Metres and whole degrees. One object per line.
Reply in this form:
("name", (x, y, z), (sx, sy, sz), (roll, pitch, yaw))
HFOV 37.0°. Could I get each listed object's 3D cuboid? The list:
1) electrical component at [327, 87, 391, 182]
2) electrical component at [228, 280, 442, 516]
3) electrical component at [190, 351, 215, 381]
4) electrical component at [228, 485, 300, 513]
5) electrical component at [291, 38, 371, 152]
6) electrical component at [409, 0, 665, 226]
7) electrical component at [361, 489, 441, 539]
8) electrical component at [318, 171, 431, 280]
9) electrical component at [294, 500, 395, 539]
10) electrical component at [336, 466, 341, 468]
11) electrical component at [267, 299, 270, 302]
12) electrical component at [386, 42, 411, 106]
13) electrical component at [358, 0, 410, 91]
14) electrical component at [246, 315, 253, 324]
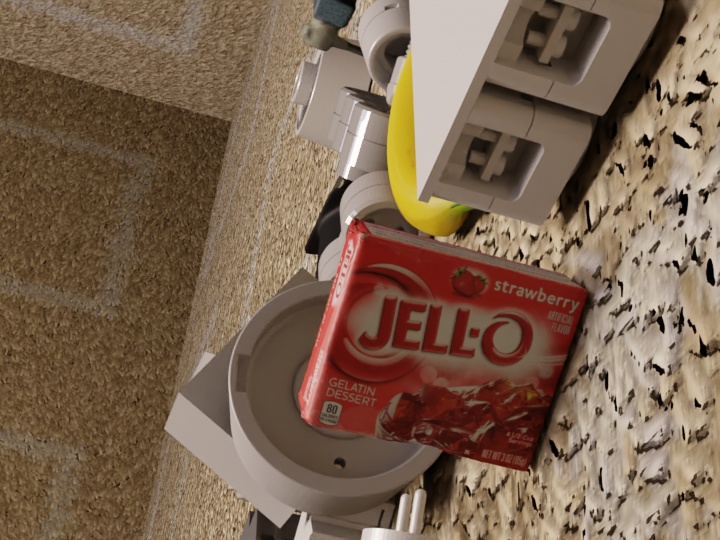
("electrical component", (0.006, -0.079, 0.745), (0.138, 0.052, 0.073), (-114, 40, -72))
("electrical component", (-0.012, 0.066, 0.521), (0.060, 0.108, 0.108), (111, 168, -59))
("electrical component", (-0.097, 0.108, 0.911), (0.099, 0.099, 0.064), (165, 124, -77))
("electrical component", (-0.054, 0.133, 0.747), (0.096, 0.061, 0.061), (139, 144, -71))
("electrical component", (-0.031, -0.170, 1.018), (0.108, 0.060, 0.108), (-165, 90, -79))
("electrical component", (0.069, -0.118, 0.462), (0.186, 0.060, 0.105), (-89, 17, -49))
("electrical component", (0.016, 0.126, 0.432), (0.138, 0.052, 0.073), (133, 150, -67))
("electrical component", (0.000, 0.000, 0.673), (0.073, 0.052, 0.138), (-96, 23, -61))
("electrical component", (-0.014, 0.153, 0.577), (0.064, 0.042, 0.081), (-124, 50, -80))
("electrical component", (-0.033, 0.101, 0.683), (0.043, 0.062, 0.043), (-165, 90, -79))
("electrical component", (-0.074, 0.071, 0.974), (0.043, 0.043, 0.081), (-108, 34, -70))
("electrical component", (0.040, -0.131, 0.688), (0.035, 0.035, 0.061), (-133, 60, -77))
("electrical component", (0.028, -0.151, 0.726), (0.047, 0.055, 0.055), (-97, 24, -52))
("electrical component", (-0.065, 0.053, 0.900), (0.043, 0.062, 0.043), (-166, 90, -79))
